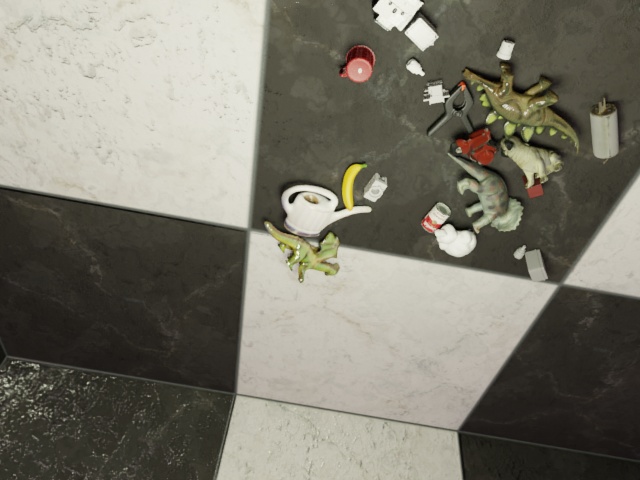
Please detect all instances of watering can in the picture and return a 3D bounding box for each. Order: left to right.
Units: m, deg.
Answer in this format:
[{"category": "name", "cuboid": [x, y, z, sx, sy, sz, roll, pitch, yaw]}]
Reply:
[{"category": "watering can", "cuboid": [0.006, -0.100, 1.983, 0.346, 0.106, 0.219, 16, 129, -18]}]

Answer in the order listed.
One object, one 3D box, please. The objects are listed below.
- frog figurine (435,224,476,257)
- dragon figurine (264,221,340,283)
[{"category": "frog figurine", "cuboid": [0.515, 0.001, 1.967, 0.136, 0.124, 0.159, -9, 168, 38]}, {"category": "dragon figurine", "cuboid": [-0.039, 0.031, 2.127, 0.242, 0.125, 0.402, -25, 128, 5]}]
